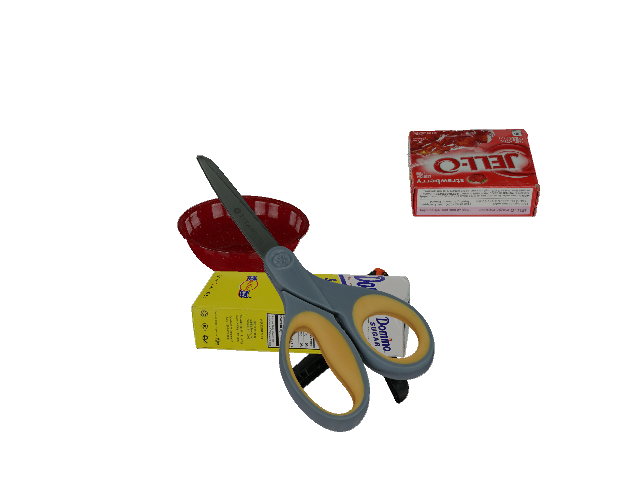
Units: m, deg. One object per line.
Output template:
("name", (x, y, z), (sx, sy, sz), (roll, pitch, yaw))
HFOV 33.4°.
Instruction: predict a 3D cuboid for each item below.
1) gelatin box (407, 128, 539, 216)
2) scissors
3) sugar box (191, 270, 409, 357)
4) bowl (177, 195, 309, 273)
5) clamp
("gelatin box", (0.109, -0.050, 0.770), (0.089, 0.030, 0.073), (-1, 38, 3))
("scissors", (-0.002, 0.016, 0.618), (0.096, 0.202, 0.016), (-12, -35, -13))
("sugar box", (-0.013, 0.060, 0.906), (0.176, 0.048, 0.093), (-1, 18, 8))
("bowl", (-0.095, 0.001, 1.319), (0.162, 0.055, 0.162), (1, 27, -1))
("clamp", (0.054, 0.100, 1.102), (0.120, 0.171, 0.039), (16, -40, 18))
